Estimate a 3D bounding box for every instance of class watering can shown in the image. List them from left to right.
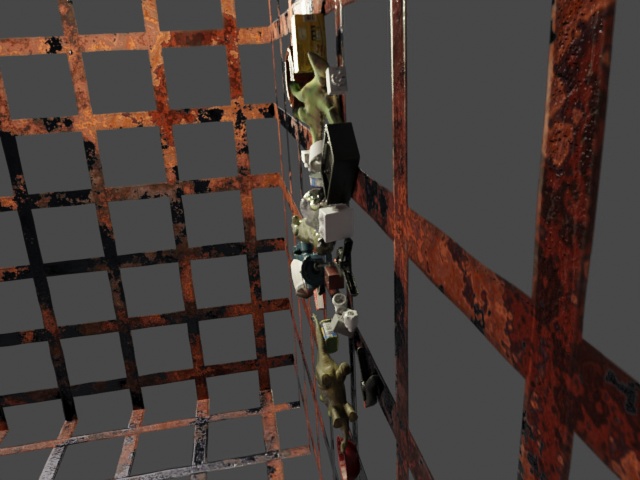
[{"bbox_3d":[-0.079,0.168,2.379,0.340,0.104,0.229,102,159,-62],"label":"watering can"}]

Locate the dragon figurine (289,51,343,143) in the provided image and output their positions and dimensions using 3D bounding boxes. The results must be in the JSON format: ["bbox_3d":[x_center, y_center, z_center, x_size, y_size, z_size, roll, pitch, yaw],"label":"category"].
[{"bbox_3d":[0.005,-0.372,1.534,0.248,0.122,0.401,-120,15,-50],"label":"dragon figurine"}]

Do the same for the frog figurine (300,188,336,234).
[{"bbox_3d":[0.005,-0.083,1.647,0.140,0.123,0.155,-60,-29,-41],"label":"frog figurine"}]
